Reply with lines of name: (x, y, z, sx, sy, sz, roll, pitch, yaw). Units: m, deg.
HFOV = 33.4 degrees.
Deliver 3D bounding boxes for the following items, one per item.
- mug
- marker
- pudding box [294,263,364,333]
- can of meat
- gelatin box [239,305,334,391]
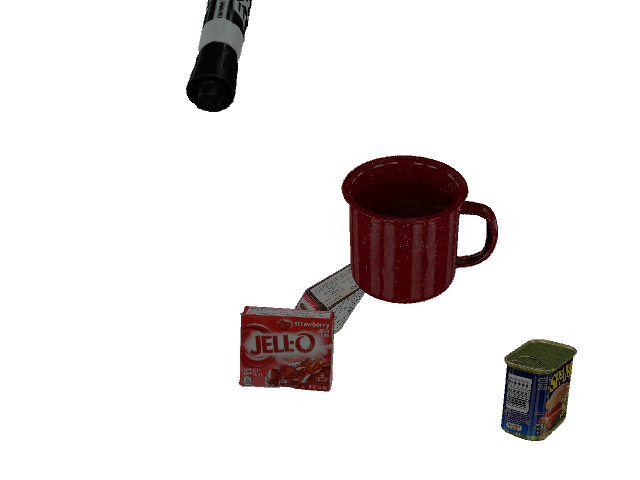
mug: (0.075, -0.006, 0.807, 0.117, 0.081, 0.093, 2, 35, 6)
marker: (-0.038, -0.096, 0.443, 0.020, 0.121, 0.020, 3, -42, 2)
pudding box: (0.005, 0.081, 1.248, 0.039, 0.090, 0.113, 39, 33, 14)
can of meat: (0.240, 0.165, 1.179, 0.058, 0.084, 0.101, 12, 16, 30)
gelatin box: (-0.032, 0.103, 1.017, 0.089, 0.073, 0.030, 3, 13, 5)
